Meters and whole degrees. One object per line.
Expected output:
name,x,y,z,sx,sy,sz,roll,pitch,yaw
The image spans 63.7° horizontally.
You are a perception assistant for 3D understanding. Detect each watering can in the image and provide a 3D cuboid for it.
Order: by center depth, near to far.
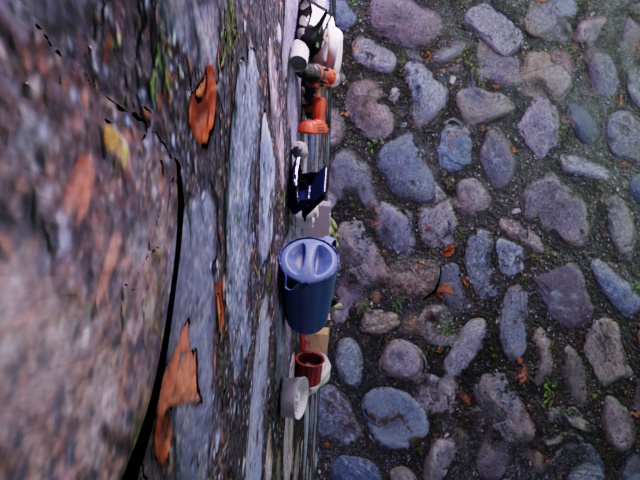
watering can,0.010,-0.614,1.619,0.356,0.104,0.219,-104,-166,-51

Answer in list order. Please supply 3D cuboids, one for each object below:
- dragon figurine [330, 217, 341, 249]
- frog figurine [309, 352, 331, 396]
dragon figurine,0.006,-0.100,1.991,0.418,0.122,0.238,-85,168,-65
frog figurine,-0.016,0.460,1.749,0.161,0.122,0.136,-119,-131,-74
